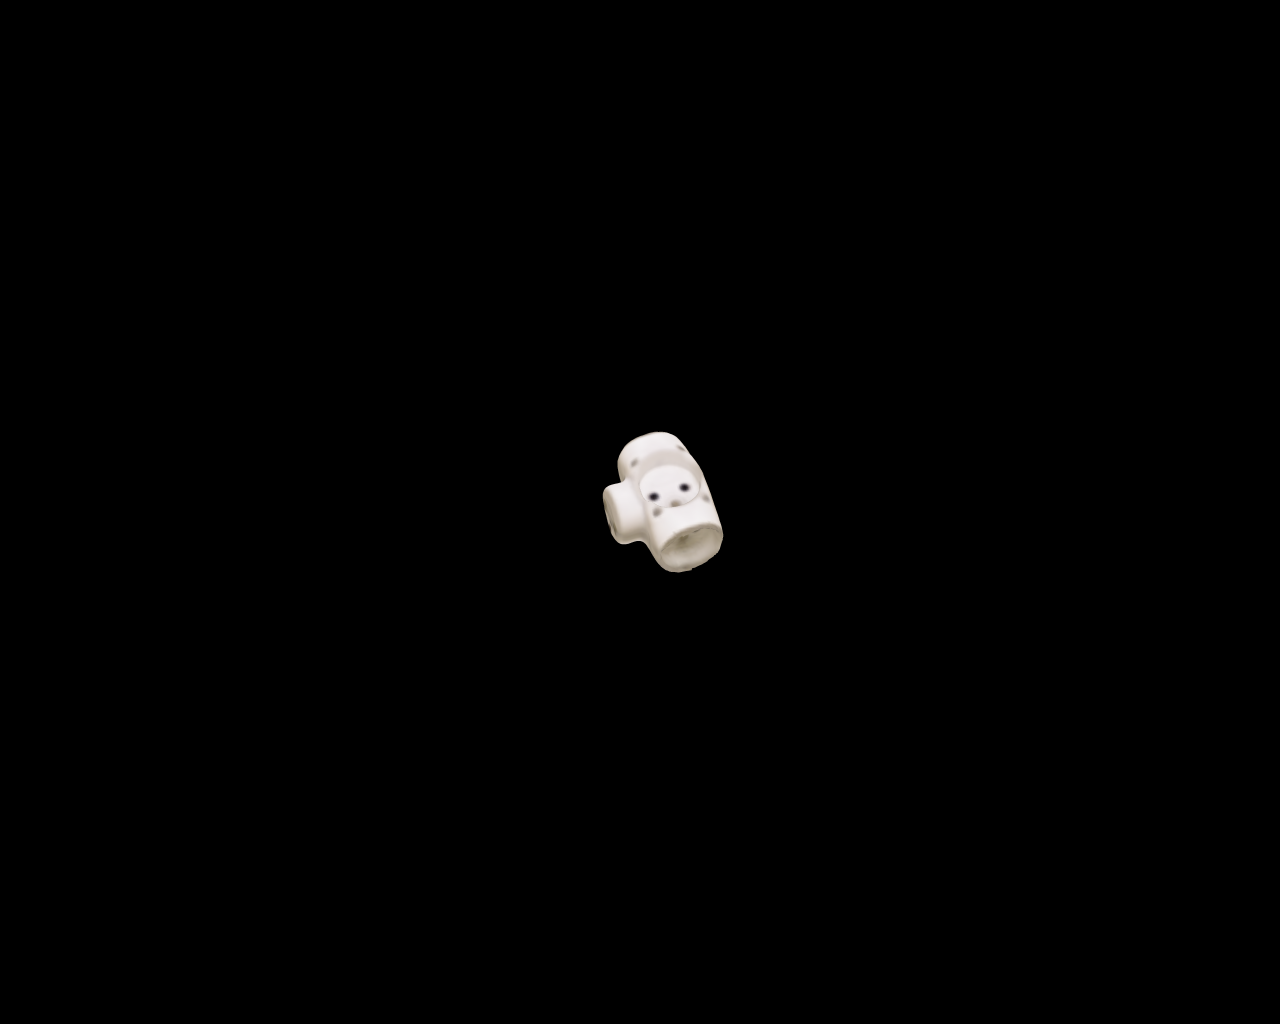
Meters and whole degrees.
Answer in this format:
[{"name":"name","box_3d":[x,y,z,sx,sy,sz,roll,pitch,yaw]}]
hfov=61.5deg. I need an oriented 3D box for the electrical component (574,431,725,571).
[{"name":"electrical component","box_3d":[0.001,-0.003,0.650,0.079,0.077,0.044,-15,-36,-11]}]
